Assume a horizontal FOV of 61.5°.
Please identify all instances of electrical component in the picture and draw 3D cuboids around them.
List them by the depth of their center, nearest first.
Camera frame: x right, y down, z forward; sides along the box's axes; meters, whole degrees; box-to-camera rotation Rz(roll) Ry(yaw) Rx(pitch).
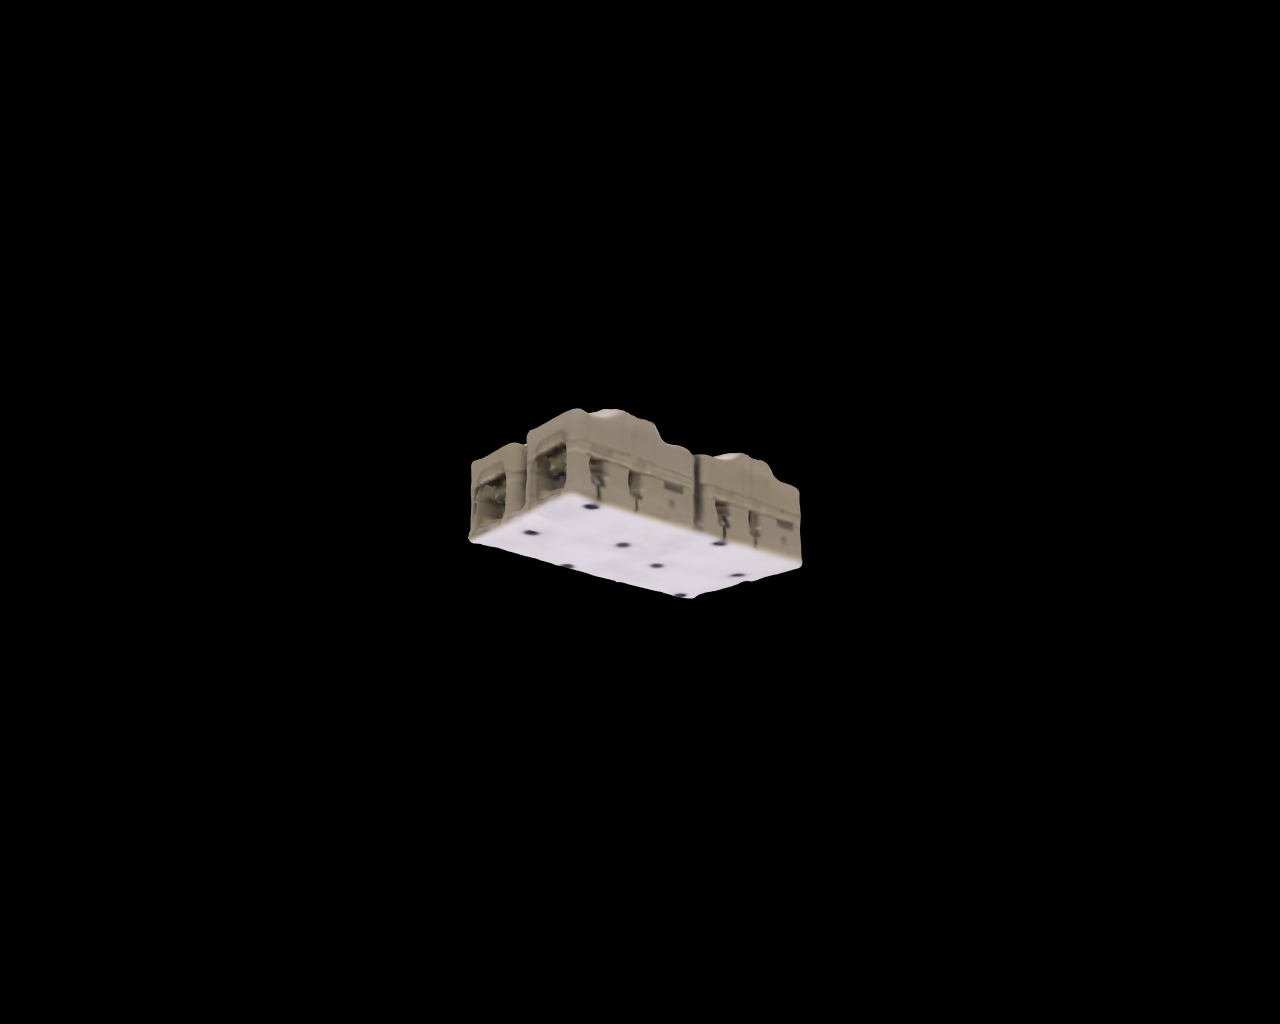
[{"bbox_3d":[0.001,-0.003,0.650,0.186,0.060,0.105,17,-27,-38],"label":"electrical component"}]
